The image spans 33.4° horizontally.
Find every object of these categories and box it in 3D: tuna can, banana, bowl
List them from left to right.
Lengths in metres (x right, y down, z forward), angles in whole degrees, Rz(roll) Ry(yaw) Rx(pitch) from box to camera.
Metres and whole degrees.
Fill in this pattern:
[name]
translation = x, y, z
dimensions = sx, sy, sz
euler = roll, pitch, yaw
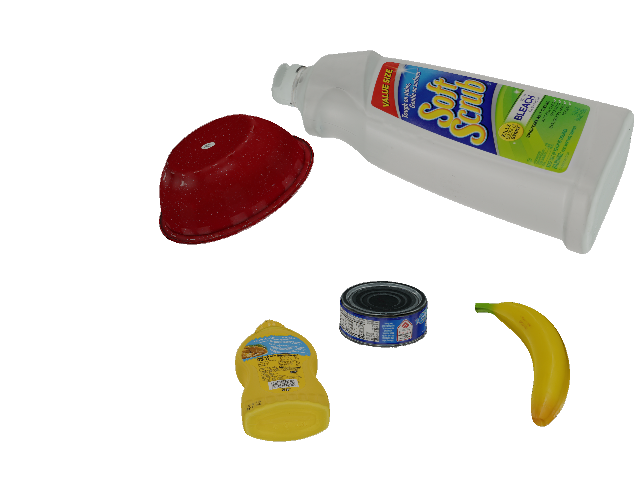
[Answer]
[bowl]
translation = -0.090, -0.068, 0.988
dimensions = 0.162, 0.055, 0.162
euler = -21, 32, 14
[tuna can]
translation = 0.061, 0.070, 1.032
dimensions = 0.086, 0.034, 0.086
euler = 0, 21, 0
[banana]
translation = 0.228, 0.122, 1.138
dimensions = 0.069, 0.037, 0.198
euler = -25, 34, 3

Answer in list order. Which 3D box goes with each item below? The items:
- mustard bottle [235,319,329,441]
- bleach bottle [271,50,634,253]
[mustard bottle]
translation = -0.050, 0.151, 1.233
dimensions = 0.096, 0.058, 0.191
euler = -5, 30, -7
[bleach bottle]
translation = 0.079, -0.075, 0.738
dimensions = 0.251, 0.102, 0.068
euler = 18, -35, 20
